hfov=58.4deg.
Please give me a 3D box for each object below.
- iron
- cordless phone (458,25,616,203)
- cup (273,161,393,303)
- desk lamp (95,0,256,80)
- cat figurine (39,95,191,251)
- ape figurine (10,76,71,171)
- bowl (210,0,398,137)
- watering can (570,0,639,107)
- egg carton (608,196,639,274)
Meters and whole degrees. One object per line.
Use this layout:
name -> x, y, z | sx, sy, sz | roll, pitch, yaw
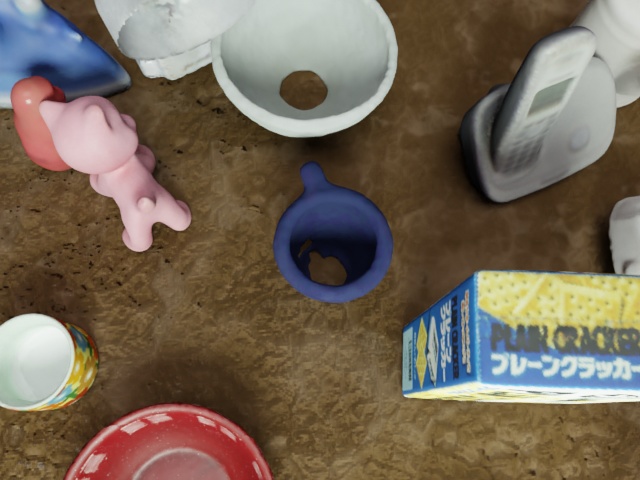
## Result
iron -> -0.307, -0.199, 0.496 | 0.258, 0.141, 0.119 | 11, 73, 0
cordless phone -> 0.202, -0.116, 0.476 | 0.148, 0.185, 0.094 | -26, 76, -10
cup -> 0.004, 0.002, 0.478 | 0.092, 0.095, 0.117 | -16, 75, -7
desk lamp -> -0.138, -0.225, 0.476 | 0.118, 0.213, 0.203 | -29, 77, -11
cat figurine -> -0.171, -0.065, 0.476 | 0.067, 0.118, 0.127 | -35, 78, -12
ape figurine -> -0.234, -0.107, 0.499 | 0.077, 0.092, 0.076 | 33, 74, 7
bowl -> -0.015, -0.161, 0.536 | 0.167, 0.075, 0.167 | 1, 73, -3
watering can -> 0.296, -0.200, 0.502 | 0.101, 0.194, 0.173 | -15, 75, -7
egg carton -> 0.309, 0.032, 0.498 | 0.107, 0.069, 0.150 | 0, 73, -3
